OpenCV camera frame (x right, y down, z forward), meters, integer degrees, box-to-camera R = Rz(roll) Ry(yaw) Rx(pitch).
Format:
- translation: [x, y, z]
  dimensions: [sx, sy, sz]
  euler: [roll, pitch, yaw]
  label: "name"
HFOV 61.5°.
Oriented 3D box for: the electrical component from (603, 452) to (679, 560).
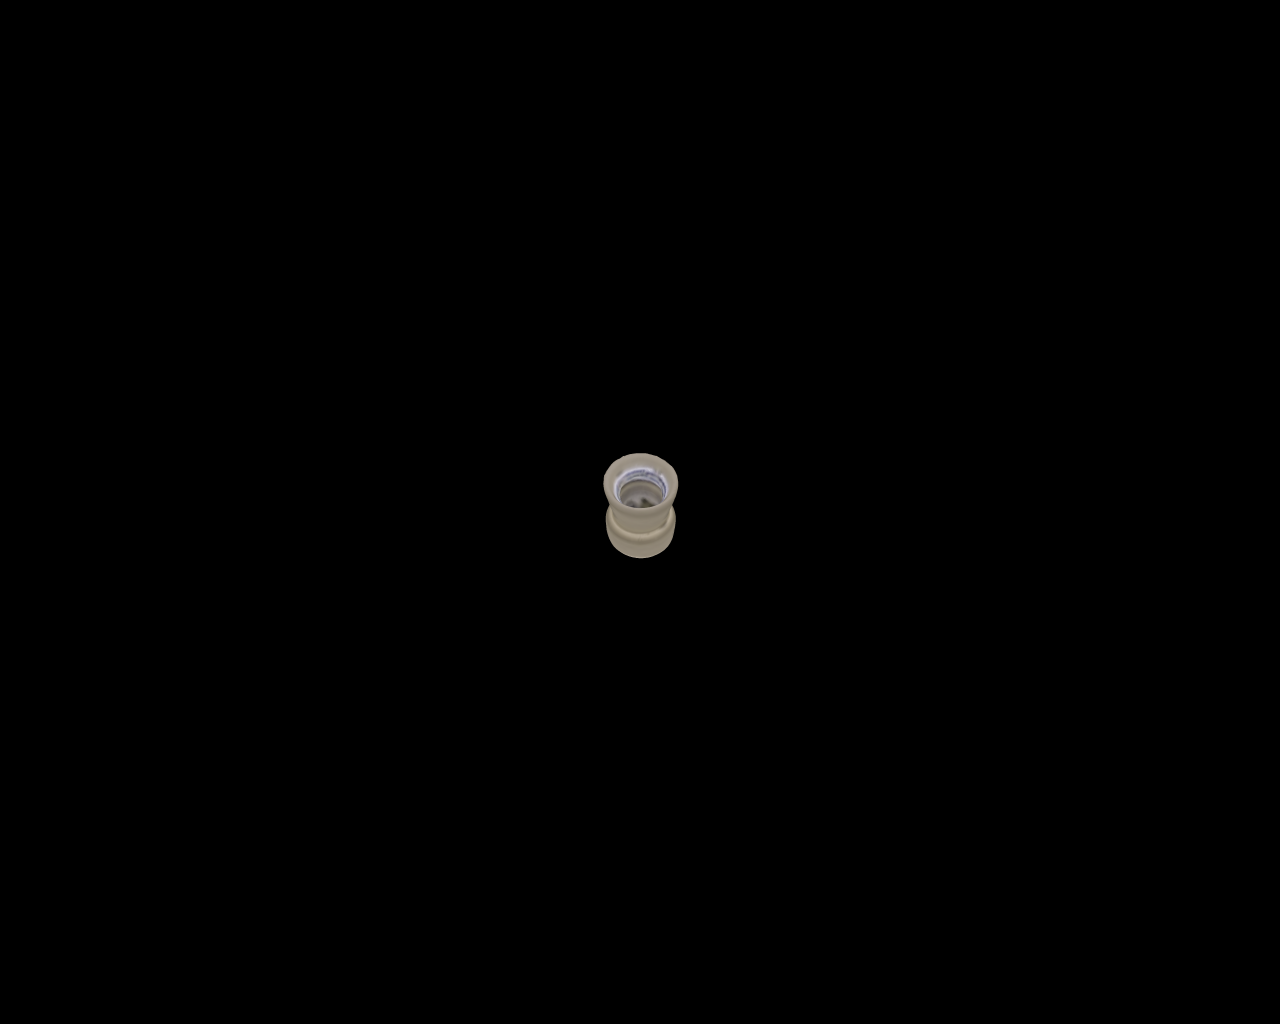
- translation: [0.001, -0.003, 0.650]
  dimensions: [0.045, 0.045, 0.055]
  euler: [0, -36, 0]
  label: "electrical component"
